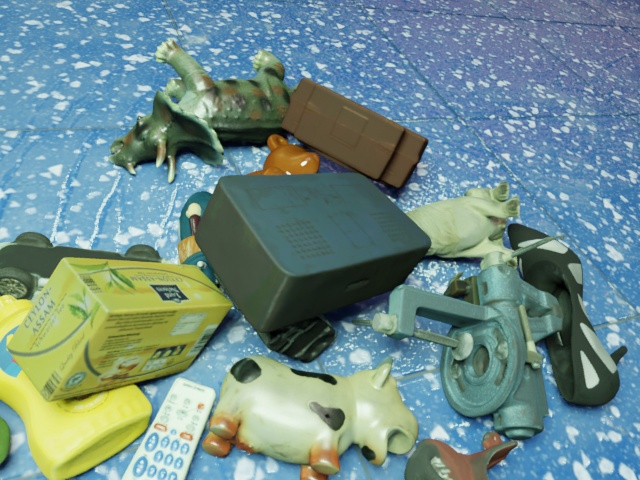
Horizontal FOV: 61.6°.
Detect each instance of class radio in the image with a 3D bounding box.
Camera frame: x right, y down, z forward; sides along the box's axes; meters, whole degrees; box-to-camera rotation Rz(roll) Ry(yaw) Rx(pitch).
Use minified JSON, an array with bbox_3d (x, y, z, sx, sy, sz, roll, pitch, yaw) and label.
[{"bbox_3d":[-0.001,-0.002,0.536,0.229,0.073,0.131,-9,49,-49],"label":"radio"}]

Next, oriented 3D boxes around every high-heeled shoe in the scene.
[{"bbox_3d":[0.287,0.088,0.683,0.145,0.086,0.249,-17,58,-33],"label":"high-heeled shoe"}]

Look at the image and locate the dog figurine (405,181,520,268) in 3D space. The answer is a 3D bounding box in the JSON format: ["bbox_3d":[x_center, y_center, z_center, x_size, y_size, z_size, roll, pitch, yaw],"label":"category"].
[{"bbox_3d":[0.169,-0.021,0.761,0.191,0.121,0.172,0,4,9],"label":"dog figurine"}]

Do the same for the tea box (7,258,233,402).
[{"bbox_3d":[-0.169,0.075,0.484,0.068,0.098,0.169,41,10,23],"label":"tea box"}]

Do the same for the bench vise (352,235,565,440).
[{"bbox_3d":[0.166,0.094,0.593,0.240,0.129,0.223,17,68,-20],"label":"bench vise"}]

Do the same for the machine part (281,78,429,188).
[{"bbox_3d":[0.055,-0.156,0.802,0.201,0.087,0.201,28,16,6],"label":"machine part"}]

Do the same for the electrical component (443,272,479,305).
[{"bbox_3d":[0.217,0.076,0.707,0.102,0.045,0.078,0,74,-15],"label":"electrical component"}]

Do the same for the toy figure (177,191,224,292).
[{"bbox_3d":[-0.142,0.007,0.643,0.064,0.058,0.154,34,32,-34],"label":"toy figure"}]

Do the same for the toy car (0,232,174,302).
[{"bbox_3d":[-0.256,0.039,0.579,0.202,0.056,0.074,8,38,-13],"label":"toy car"}]

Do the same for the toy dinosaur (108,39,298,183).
[{"bbox_3d":[-0.121,-0.201,0.831,0.405,0.131,0.192,-18,66,-37],"label":"toy dinosaur"}]

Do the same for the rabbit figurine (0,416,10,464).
[{"bbox_3d":[-0.349,0.108,0.426,0.121,0.158,0.170,-27,43,-25],"label":"rabbit figurine"}]

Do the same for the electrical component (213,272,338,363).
[{"bbox_3d":[-0.050,0.061,0.577,0.058,0.114,0.134,-40,61,-1],"label":"electrical component"}]

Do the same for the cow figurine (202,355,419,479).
[{"bbox_3d":[0.000,0.163,0.519,0.195,0.085,0.127,16,49,-1],"label":"cow figurine"}]

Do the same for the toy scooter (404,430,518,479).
[{"bbox_3d":[0.170,0.246,0.494,0.184,0.075,0.135,46,32,19],"label":"toy scooter"}]

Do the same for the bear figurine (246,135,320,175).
[{"bbox_3d":[-0.038,-0.071,0.716,0.120,0.132,0.196,51,45,-20],"label":"bear figurine"}]
